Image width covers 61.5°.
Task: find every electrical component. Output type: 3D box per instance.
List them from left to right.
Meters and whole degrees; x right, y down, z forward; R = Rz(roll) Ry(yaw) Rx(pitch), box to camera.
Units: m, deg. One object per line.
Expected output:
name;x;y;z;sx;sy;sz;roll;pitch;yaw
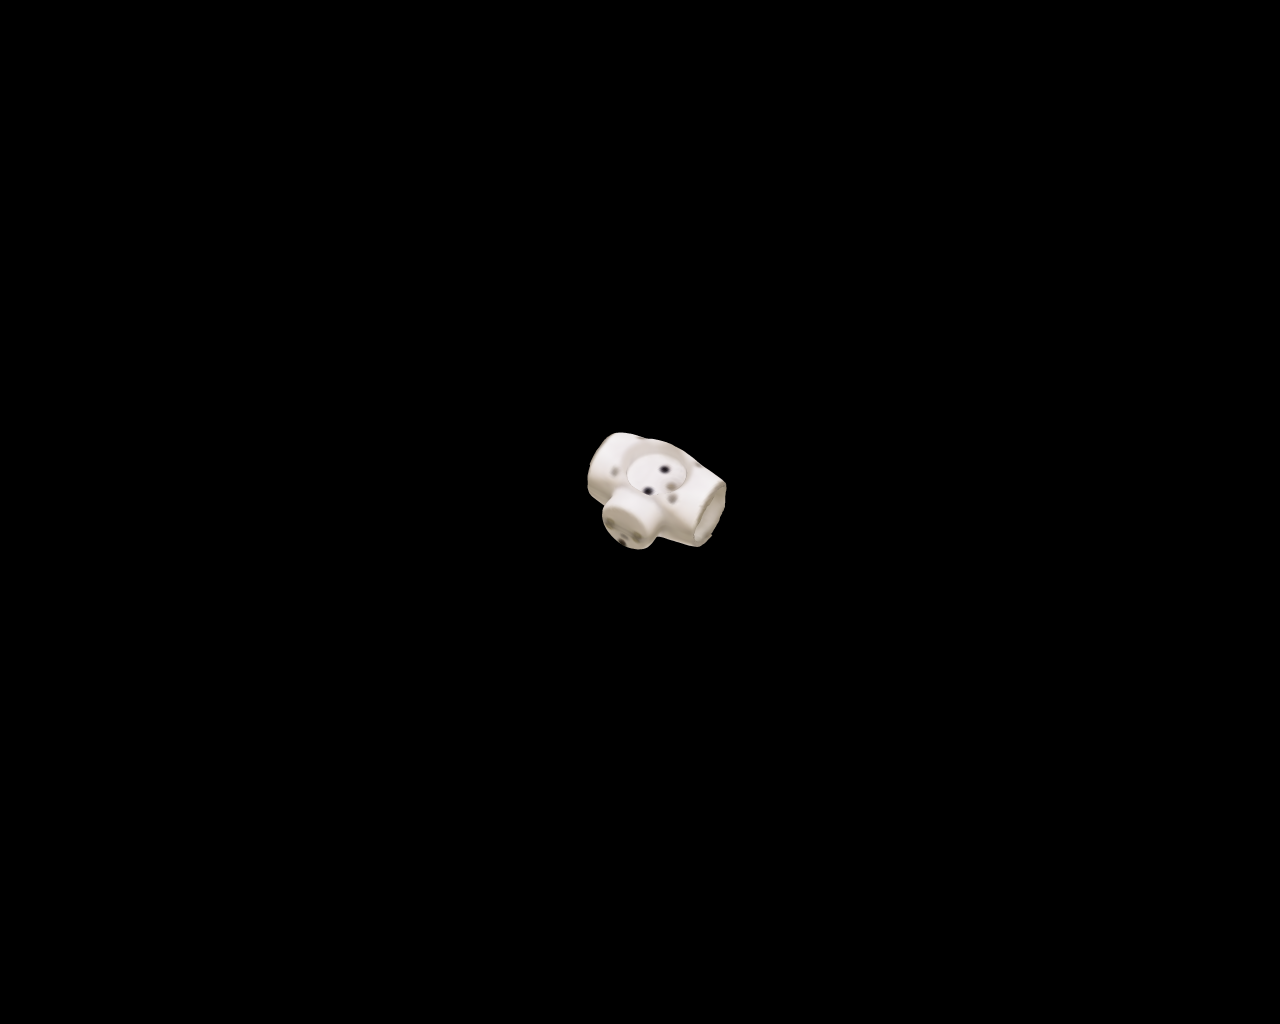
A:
electrical component;0.001;-0.003;0.650;0.077;0.079;0.044;27;-33;19
